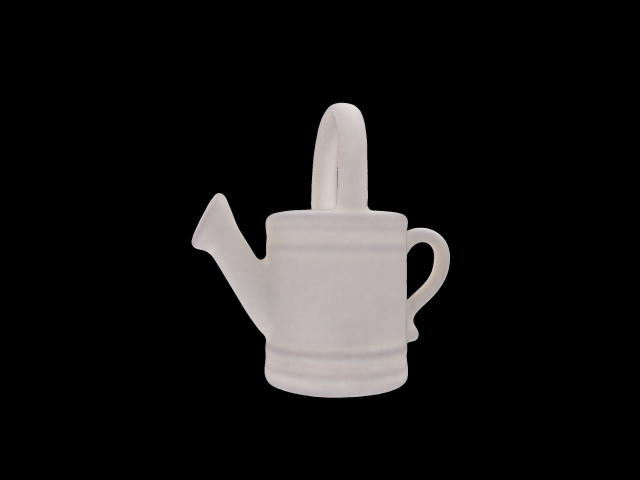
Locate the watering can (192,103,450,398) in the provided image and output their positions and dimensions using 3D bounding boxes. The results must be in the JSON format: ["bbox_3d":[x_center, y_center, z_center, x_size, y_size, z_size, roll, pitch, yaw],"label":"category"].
[{"bbox_3d":[0.004,0.001,0.398,0.173,0.194,0.100,0,0,-32],"label":"watering can"}]
